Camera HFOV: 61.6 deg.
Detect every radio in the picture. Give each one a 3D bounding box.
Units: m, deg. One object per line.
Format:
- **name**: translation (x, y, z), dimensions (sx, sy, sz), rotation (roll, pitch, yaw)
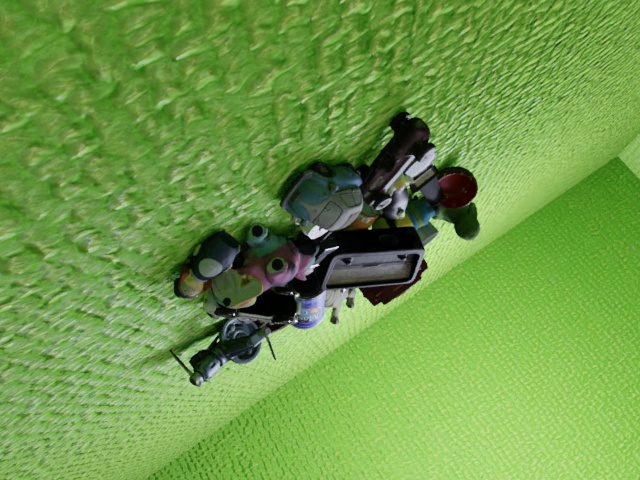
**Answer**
- **radio**: translation (0.113, 0.041, 1.200), dimensions (0.230, 0.073, 0.131), rotation (-5, 141, -17)

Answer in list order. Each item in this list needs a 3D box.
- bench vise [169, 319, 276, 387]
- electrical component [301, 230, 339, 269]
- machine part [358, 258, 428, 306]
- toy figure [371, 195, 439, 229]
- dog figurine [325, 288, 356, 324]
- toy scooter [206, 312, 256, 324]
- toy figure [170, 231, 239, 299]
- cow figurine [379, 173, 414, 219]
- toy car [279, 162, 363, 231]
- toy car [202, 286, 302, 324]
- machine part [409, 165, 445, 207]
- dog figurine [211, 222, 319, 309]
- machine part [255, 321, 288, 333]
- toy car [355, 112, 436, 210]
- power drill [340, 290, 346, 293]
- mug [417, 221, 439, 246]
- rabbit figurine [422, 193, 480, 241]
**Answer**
- **bench vise**: translation (-0.211, 0.258, 1.295), dimensions (0.241, 0.128, 0.223), rotation (-26, -179, 43)
- **electrical component**: translation (-0.002, -0.003, 1.101), dimensions (0.048, 0.075, 0.119), rotation (-12, 149, -49)
- **machine part**: translation (0.205, 0.089, 1.565), dimensions (0.201, 0.087, 0.201), rotation (-37, -162, 9)
- **toy figure**: translation (0.215, -0.054, 1.367), dimensions (0.180, 0.082, 0.089), rotation (-29, 144, 4)
- **dog figurine**: translation (0.035, 0.121, 1.492), dimensions (0.190, 0.121, 0.172), rotation (80, 32, -54)
- **toy scooter**: translation (-0.152, 0.119, 1.153), dimensions (0.135, 0.075, 0.183), rotation (-40, 158, 12)
- **toy figure**: translation (-0.198, 0.050, 0.895), dimensions (0.154, 0.064, 0.058), rotation (-46, 176, 21)
- **cow figurine**: translation (0.144, -0.100, 1.075), dimensions (0.068, 0.098, 0.167), rotation (-27, 163, -7)
- **toy car**: translation (0.018, -0.066, 0.917), dimensions (0.161, 0.103, 0.109), rotation (-11, 152, -50)
- **toy car**: translation (-0.131, 0.122, 1.061), dimensions (0.202, 0.073, 0.056), rotation (11, 161, -24)
- **machine part**: translation (0.255, -0.129, 1.267), dimensions (0.084, 0.039, 0.138), rotation (-45, 140, 6)
- **dog figurine**: translation (-0.096, 0.052, 1.018), dimensions (0.191, 0.108, 0.219), rotation (-38, 166, 8)
- **machine part**: translation (-0.118, 0.198, 1.457), dimensions (0.179, 0.056, 0.179), rotation (-30, 162, -11)
- **toy car**: translation (0.122, -0.134, 0.953), dimensions (0.053, 0.089, 0.202), rotation (-20, 159, -43)
- **power drill**: translation (0.097, 0.055, 1.337), dimensions (0.232, 0.086, 0.207), rotation (13, 147, -36)
- **mug**: translation (0.259, -0.035, 1.452), dimensions (0.081, 0.107, 0.109), rotation (-35, 167, 4)
- **rabbit figurine**: translation (0.369, -0.065, 1.469), dimensions (0.121, 0.170, 0.159), rotation (-42, 161, 23)
